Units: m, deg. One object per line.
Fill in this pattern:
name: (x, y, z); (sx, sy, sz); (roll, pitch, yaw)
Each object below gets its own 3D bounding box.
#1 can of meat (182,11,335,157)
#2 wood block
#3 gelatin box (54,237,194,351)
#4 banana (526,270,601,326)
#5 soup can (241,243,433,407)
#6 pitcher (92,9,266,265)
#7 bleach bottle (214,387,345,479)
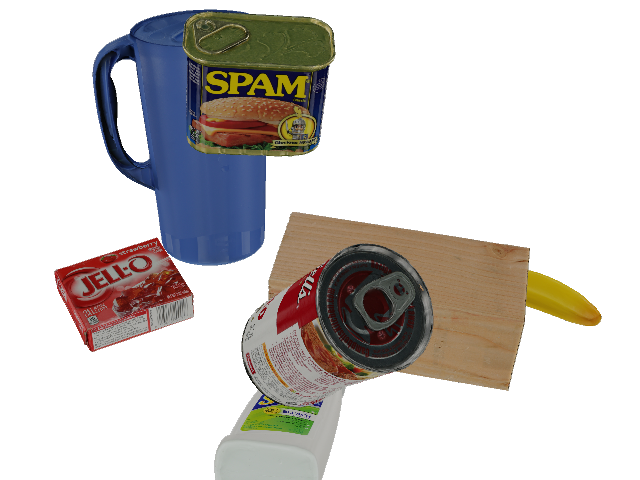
can of meat: (-0.045, -0.106, 0.743); (0.102, 0.057, 0.084); (2, -44, -6)
wood block: (0.065, 0.051, 0.907); (0.206, 0.090, 0.090); (9, 43, 7)
gelatin box: (-0.153, 0.041, 0.835); (0.089, 0.030, 0.073); (-18, 46, -22)
banana: (0.190, 0.053, 1.106); (0.198, 0.037, 0.069); (8, 40, 12)
soup can: (0.006, 0.049, 0.582); (0.068, 0.068, 0.102); (0, -19, -28)
pitcher: (-0.124, -0.101, 1.068); (0.149, 0.243, 0.144); (13, 29, 26)
bleach bottle: (-0.032, 0.175, 1.094); (0.102, 0.068, 0.250); (4, 19, 7)
